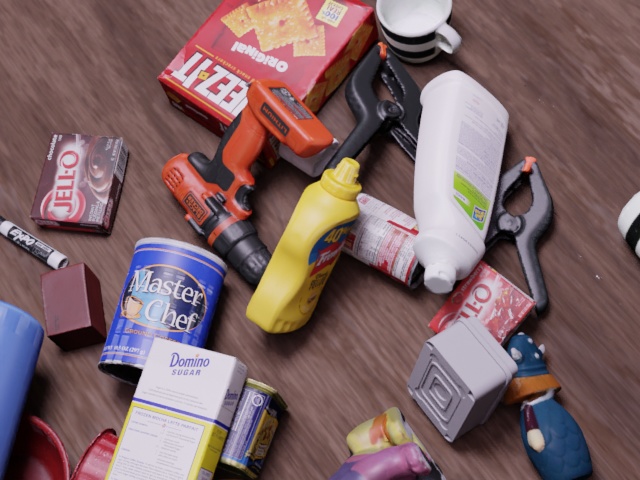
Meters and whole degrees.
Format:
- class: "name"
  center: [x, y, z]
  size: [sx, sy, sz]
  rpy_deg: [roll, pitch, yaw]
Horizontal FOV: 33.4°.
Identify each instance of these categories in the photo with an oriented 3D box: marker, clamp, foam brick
- class: "marker"
  center: [-0.342, -0.001, 1.234]
  size: [0.121, 0.020, 0.020]
  rpy_deg: [30, 74, 19]
- class: "clamp"
  center: [0.193, -0.009, 1.144]
  size: [0.120, 0.039, 0.171]
  rpy_deg: [9, 70, 9]
- class: "clamp"
  center: [0.067, -0.132, 1.192]
  size: [0.164, 0.036, 0.210]
  rpy_deg: [1, 60, -23]
- class: "foam brick"
  center: [-0.271, 0.074, 1.173]
  size: [0.053, 0.051, 0.078]
  rpy_deg: [-14, 65, 4]

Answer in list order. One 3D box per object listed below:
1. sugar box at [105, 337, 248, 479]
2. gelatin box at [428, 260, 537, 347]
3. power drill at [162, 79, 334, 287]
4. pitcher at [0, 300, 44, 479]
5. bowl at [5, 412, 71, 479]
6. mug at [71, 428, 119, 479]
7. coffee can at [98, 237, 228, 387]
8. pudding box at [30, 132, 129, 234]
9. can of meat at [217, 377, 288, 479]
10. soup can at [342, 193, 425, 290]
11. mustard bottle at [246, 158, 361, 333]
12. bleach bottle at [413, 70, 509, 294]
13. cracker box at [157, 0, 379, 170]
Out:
- class: "sugar box"
  center: [-0.139, 0.188, 1.006]
  size: [0.093, 0.048, 0.176]
  rpy_deg: [12, 70, 22]
- class: "gelatin box"
  center: [0.166, 0.077, 1.097]
  size: [0.073, 0.030, 0.089]
  rpy_deg: [39, 99, 15]
- class: "power drill"
  center: [-0.070, -0.065, 1.152]
  size: [0.184, 0.057, 0.188]
  rpy_deg: [49, 117, 14]
- class: "pitcher"
  center: [-0.366, 0.182, 1.048]
  size: [0.149, 0.145, 0.242]
  rpy_deg: [14, 64, -1]
- class: "bowl"
  center: [-0.326, 0.260, 1.100]
  size: [0.162, 0.055, 0.162]
  rpy_deg: [-3, 67, 7]
- class: "mug"
  center: [-0.199, 0.258, 1.071]
  size: [0.081, 0.093, 0.117]
  rpy_deg: [22, 103, 12]
- class: "coffee can"
  center: [-0.164, 0.081, 1.125]
  size: [0.103, 0.103, 0.140]
  rpy_deg: [10, 69, 13]
- class: "pudding box"
  center: [-0.278, -0.066, 1.240]
  size: [0.090, 0.039, 0.113]
  rpy_deg: [5, 68, 11]
- class: "can of meat"
  center: [-0.078, 0.188, 1.068]
  size: [0.057, 0.102, 0.084]
  rpy_deg: [17, 73, 14]
- class: "soup can"
  center: [0.071, 0.000, 1.142]
  size: [0.102, 0.068, 0.068]
  rpy_deg: [29, 74, 19]
- class: "mustard bottle"
  center: [-0.007, 0.002, 1.088]
  size: [0.058, 0.096, 0.192]
  rpy_deg: [35, 116, 20]
- class: "bleach bottle"
  center: [0.136, -0.056, 1.105]
  size: [0.102, 0.068, 0.250]
  rpy_deg: [35, 49, -23]
- class: "cracker box"
  center: [-0.060, -0.216, 1.252]
  size: [0.164, 0.072, 0.213]
  rpy_deg: [34, 77, 20]
